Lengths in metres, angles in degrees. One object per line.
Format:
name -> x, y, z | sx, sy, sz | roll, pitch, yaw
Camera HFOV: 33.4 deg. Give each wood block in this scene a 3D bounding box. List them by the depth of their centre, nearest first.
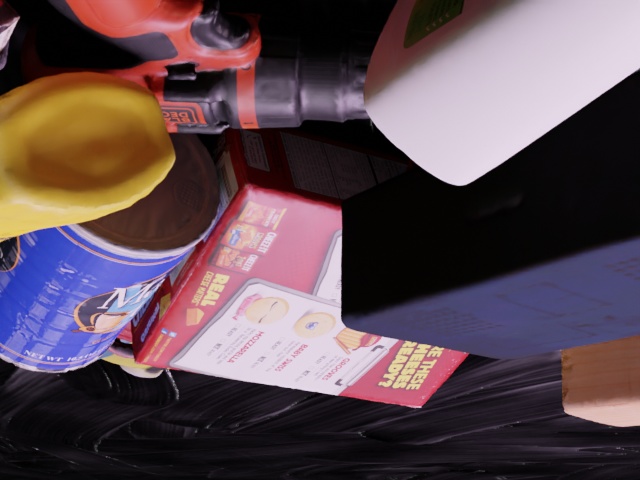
wood block -> 0.293, 0.084, 0.803 | 0.090, 0.091, 0.207 | 19, 156, -40

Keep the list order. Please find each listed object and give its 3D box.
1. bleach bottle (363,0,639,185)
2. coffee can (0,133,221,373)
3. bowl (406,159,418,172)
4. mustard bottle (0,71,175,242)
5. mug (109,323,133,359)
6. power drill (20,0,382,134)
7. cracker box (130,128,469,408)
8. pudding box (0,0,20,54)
bleach bottle -> 0.117, -0.109, 0.341 | 0.068, 0.102, 0.251 | 38, 142, -15
coffee can -> -0.131, -0.002, 0.592 | 0.102, 0.103, 0.141 | 13, 142, -29
bowl -> 0.124, -0.056, 0.532 | 0.162, 0.055, 0.162 | 2, 161, 0
mustard bottle -> -0.161, -0.019, 0.470 | 0.192, 0.058, 0.096 | -15, -174, 37
mug -> -0.122, 0.047, 0.795 | 0.081, 0.093, 0.117 | 21, 127, -34
power drill -> -0.048, -0.097, 0.426 | 0.184, 0.057, 0.187 | 1, 161, 4
cracker box -> 0.009, 0.021, 0.666 | 0.213, 0.072, 0.164 | 12, 133, -27
pudding box -> -0.158, -0.092, 0.387 | 0.090, 0.039, 0.114 | 48, 164, -13
